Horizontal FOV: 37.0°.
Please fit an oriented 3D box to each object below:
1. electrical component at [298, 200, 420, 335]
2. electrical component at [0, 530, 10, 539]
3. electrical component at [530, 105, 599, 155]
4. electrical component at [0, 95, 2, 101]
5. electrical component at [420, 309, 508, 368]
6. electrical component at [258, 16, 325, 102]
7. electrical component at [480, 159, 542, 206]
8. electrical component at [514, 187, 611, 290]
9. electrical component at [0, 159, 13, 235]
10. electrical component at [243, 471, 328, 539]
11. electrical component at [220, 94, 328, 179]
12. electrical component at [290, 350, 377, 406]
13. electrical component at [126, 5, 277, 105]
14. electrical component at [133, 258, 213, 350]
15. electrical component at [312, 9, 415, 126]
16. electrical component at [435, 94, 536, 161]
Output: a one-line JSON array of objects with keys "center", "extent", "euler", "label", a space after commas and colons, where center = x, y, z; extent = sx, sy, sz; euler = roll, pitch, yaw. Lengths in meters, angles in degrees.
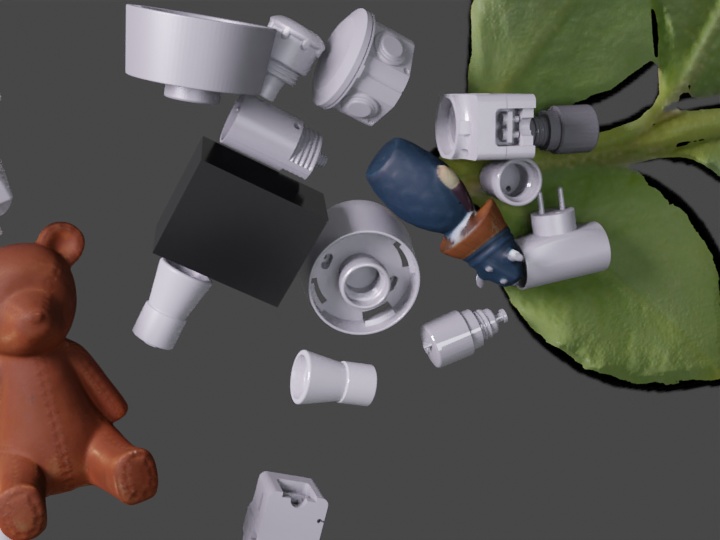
[{"center": [0.000, 0.000, 0.869], "extent": [0.099, 0.064, 0.099], "euler": [-4, 113, -9], "label": "electrical component"}, {"center": [-0.283, 0.196, 0.820], "extent": [0.055, 0.055, 0.047], "euler": [-1, 96, -15], "label": "electrical component"}, {"center": [0.162, -0.116, 0.893], "extent": [0.078, 0.040, 0.040], "euler": [-5, 100, -14], "label": "electrical component"}, {"center": [-0.307, -0.142, 0.760], "extent": [0.077, 0.044, 0.079], "euler": [-25, 105, -10], "label": "electrical component"}, {"center": [0.087, 0.052, 0.901], "extent": [0.078, 0.040, 0.040], "euler": [-21, 104, -11], "label": "electrical component"}, {"center": [-0.060, -0.160, 0.825], "extent": [0.048, 0.048, 0.062], "euler": [28, 99, -18], "label": "electrical component"}, {"center": [0.123, -0.075, 0.886], "extent": [0.040, 0.046, 0.040], "euler": [-3, 100, -15], "label": "electrical component"}, {"center": [0.165, -0.030, 0.906], "extent": [0.077, 0.044, 0.079], "euler": [-13, 102, -13], "label": "electrical component"}, {"center": [-0.277, -0.058, 0.776], "extent": [0.047, 0.065, 0.076], "euler": [-25, 134, -10], "label": "electrical component"}, {"center": [-0.065, 0.216, 0.880], "extent": [0.050, 0.056, 0.089], "euler": [13, 96, -17], "label": "electrical component"}, {"center": [-0.063, -0.101, 0.833], "extent": [0.081, 0.043, 0.043], "euler": [25, 92, -17], "label": "electrical component"}, {"center": [-0.019, 0.091, 0.880], "extent": [0.065, 0.044, 0.044], "euler": [9, 97, -21], "label": "electrical component"}, {"center": [-0.118, -0.153, 0.779], "extent": [0.108, 0.108, 0.060], "euler": [6, 104, -16], "label": "electrical component"}, {"center": [-0.148, 0.028, 0.834], "extent": [0.044, 0.044, 0.065], "euler": [26, 97, -18], "label": "electrical component"}, {"center": [0.001, -0.154, 0.824], "extent": [0.051, 0.080, 0.080], "euler": [23, 93, -23], "label": "electrical component"}, {"center": [0.094, -0.114, 0.849], "extent": [0.056, 0.089, 0.050], "euler": [-3, 100, -15], "label": "electrical component"}]
